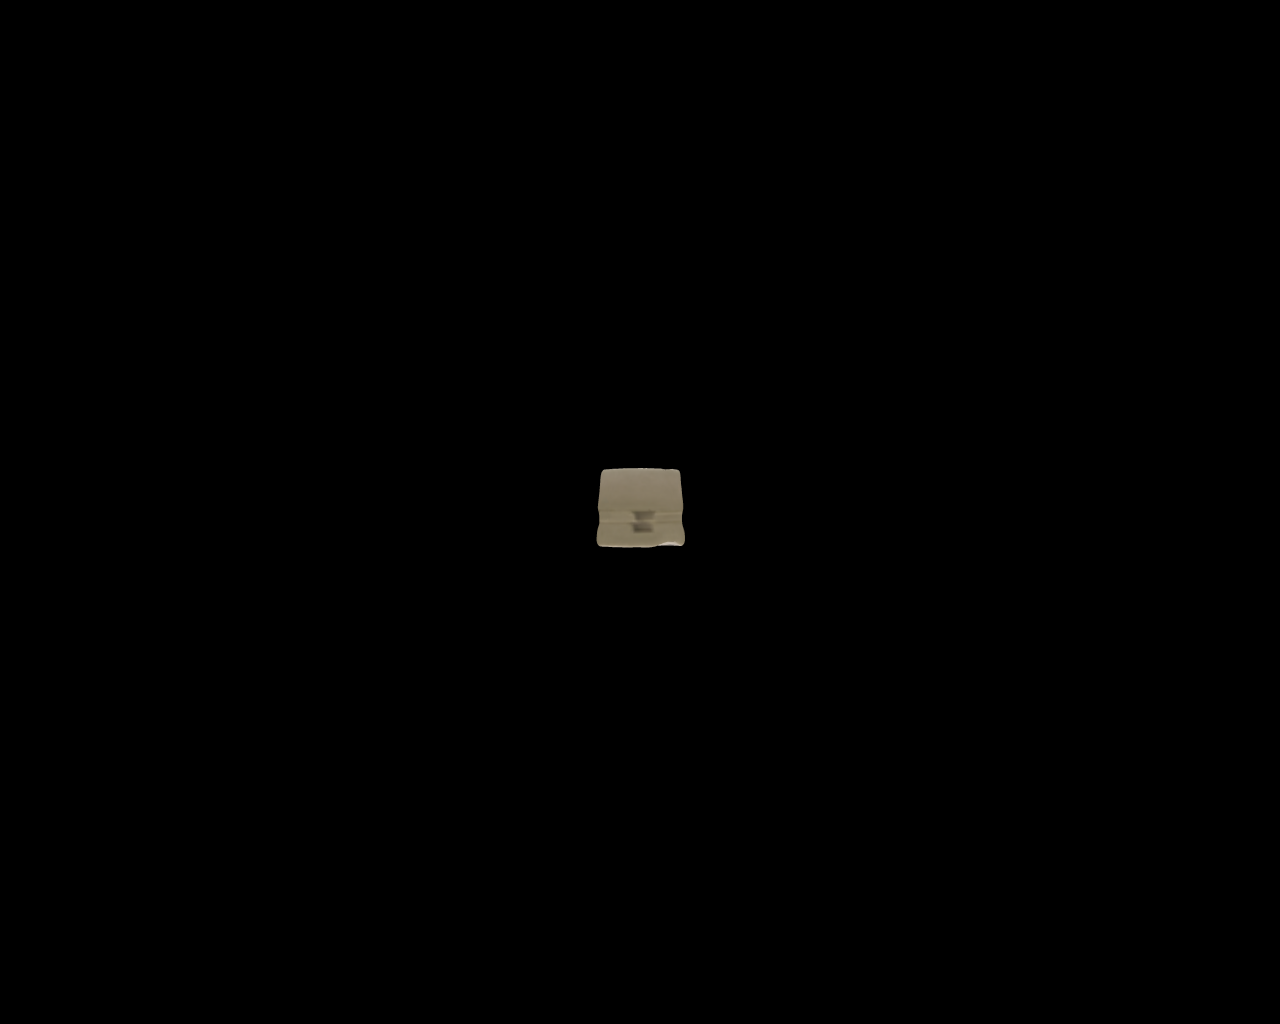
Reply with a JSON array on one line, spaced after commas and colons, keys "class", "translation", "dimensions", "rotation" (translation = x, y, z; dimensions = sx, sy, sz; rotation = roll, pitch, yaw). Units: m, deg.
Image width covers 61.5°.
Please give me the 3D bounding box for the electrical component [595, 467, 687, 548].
[{"class": "electrical component", "translation": [0.001, -0.003, 0.650], "dimensions": [0.055, 0.047, 0.055], "rotation": [0, 0, 0]}]
